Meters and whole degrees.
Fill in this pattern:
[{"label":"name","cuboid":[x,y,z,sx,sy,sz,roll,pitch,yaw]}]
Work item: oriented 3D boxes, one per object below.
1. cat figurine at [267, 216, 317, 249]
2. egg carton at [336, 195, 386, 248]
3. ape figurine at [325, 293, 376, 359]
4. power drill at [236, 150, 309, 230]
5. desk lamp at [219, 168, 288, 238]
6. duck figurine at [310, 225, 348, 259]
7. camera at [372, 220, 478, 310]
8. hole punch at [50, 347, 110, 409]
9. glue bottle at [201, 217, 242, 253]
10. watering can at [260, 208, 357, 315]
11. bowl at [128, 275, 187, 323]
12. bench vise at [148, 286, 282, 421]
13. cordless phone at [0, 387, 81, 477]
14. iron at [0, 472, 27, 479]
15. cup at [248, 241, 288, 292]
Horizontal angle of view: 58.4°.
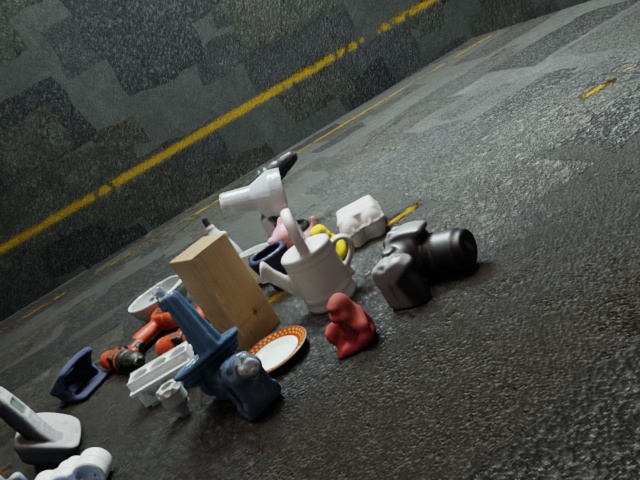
[{"label":"cat figurine","cuboid":[-0.054,-0.008,1.337,0.128,0.118,0.067,-29,17,3]},{"label":"egg carton","cuboid":[0.091,-0.043,1.283,0.107,0.069,0.150,-28,17,6]},{"label":"ape figurine","cuboid":[0.040,0.121,0.854,0.076,0.092,0.077,-40,20,-30]},{"label":"power drill","cuboid":[-0.121,-0.111,1.589,0.229,0.209,0.075,-27,17,9]},{"label":"desk lamp","cuboid":[-0.147,-0.054,1.458,0.203,0.214,0.118,-29,17,3]},{"label":"duck figurine","cuboid":[0.011,0.004,1.249,0.077,0.086,0.104,-23,18,22]},{"label":"camera","cuboid":[0.167,0.024,0.907,0.136,0.101,0.143,-15,22,40]},{"label":"hole punch","cuboid":[-0.557,0.310,1.299,0.101,0.091,0.109,-20,19,29]},{"label":"glue bottle","cuboid":[-0.266,0.011,1.537,0.078,0.173,0.037,-26,18,14]},{"label":"watering can","cuboid":[-0.027,0.034,1.038,0.173,0.194,0.100,-35,18,-16]},{"label":"bowl","cuboid":[-0.411,0.166,1.502,0.167,0.075,0.167,-27,17,9]},{"label":"bench vise","cuboid":[-0.156,0.154,0.860,0.206,0.220,0.122,-16,22,38]},{"label":"cordless phone","cuboid":[-0.525,0.323,1.043,0.094,0.185,0.147,-35,18,-17]},{"label":"iron","cuboid":[-0.464,0.402,0.791,0.259,0.142,0.118,-35,18,-15]},{"label":"cup","cuboid":[-0.103,0.065,1.249,0.117,0.095,0.092,-11,25,47]}]
